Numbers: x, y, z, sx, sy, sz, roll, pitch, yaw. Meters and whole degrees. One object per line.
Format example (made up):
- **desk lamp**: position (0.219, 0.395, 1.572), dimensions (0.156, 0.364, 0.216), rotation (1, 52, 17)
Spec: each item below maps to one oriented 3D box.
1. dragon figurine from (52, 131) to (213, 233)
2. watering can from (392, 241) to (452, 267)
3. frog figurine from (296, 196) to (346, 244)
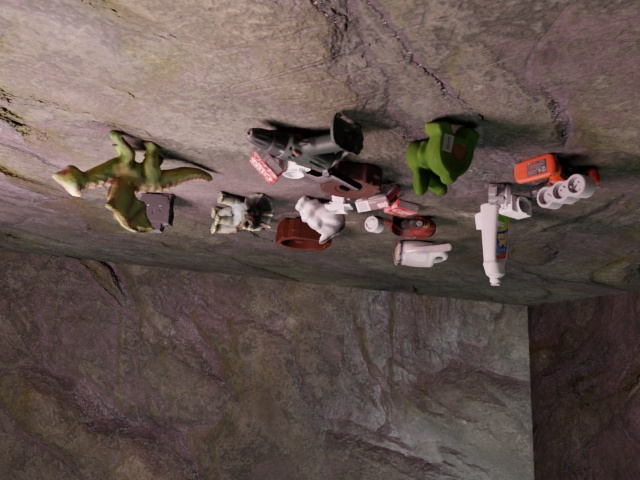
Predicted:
- **dragon figurine**: position (-0.462, -0.131, 1.329), dimensions (0.408, 0.247, 0.121), rotation (18, 155, -37)
- **watering can**: position (0.410, 0.049, 2.089), dimensions (0.224, 0.105, 0.343), rotation (4, 167, 4)
- **frog figurine**: position (0.005, -0.084, 1.665), dimensions (0.121, 0.140, 0.158), rotation (-17, 111, 47)
